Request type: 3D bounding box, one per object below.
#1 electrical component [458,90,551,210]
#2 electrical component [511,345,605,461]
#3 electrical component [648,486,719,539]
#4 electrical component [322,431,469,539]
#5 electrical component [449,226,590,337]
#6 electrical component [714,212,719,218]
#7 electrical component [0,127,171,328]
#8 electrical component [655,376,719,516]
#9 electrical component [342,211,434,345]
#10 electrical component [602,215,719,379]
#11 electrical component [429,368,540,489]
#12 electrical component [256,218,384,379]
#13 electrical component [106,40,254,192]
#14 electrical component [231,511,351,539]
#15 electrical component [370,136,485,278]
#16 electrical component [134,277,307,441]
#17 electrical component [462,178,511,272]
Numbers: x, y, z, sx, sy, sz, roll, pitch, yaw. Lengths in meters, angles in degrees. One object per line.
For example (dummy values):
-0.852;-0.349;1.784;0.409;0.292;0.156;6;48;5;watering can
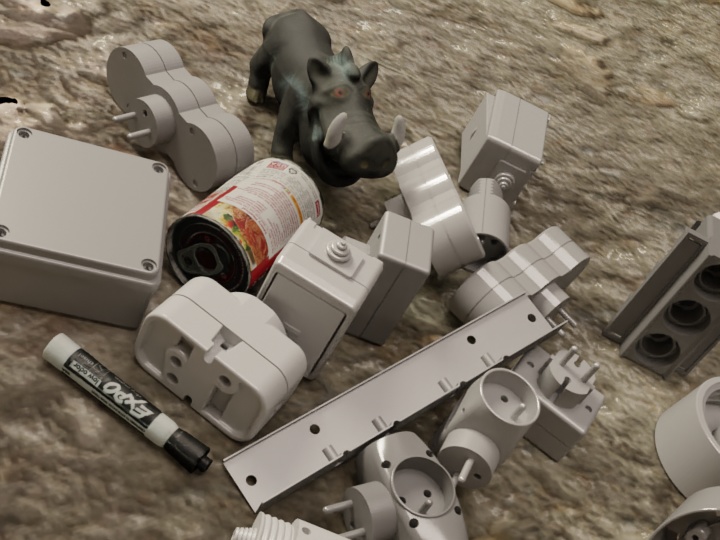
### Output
0.122;-0.104;0.942;0.061;0.061;0.096;25;42;-7;electrical component
0.141;0.083;0.761;0.066;0.076;0.047;38;42;7;electrical component
0.239;0.193;0.700;0.099;0.099;0.064;43;37;13;electrical component
0.016;0.145;0.654;0.079;0.044;0.077;-8;55;-30;electrical component
0.137;0.022;0.836;0.073;0.052;0.138;47;45;17;electrical component
0.333;-0.010;0.962;0.080;0.080;0.051;10;40;-22;electrical component
-0.184;-0.028;0.695;0.109;0.056;0.108;14;45;-19;electrical component
0.286;0.130;0.811;0.108;0.060;0.108;16;44;-16;electrical component
0.000;0.000;0.755;0.076;0.083;0.047;21;43;-11;electrical component
0.261;0.020;0.858;0.079;0.121;0.063;27;40;-4;electrical component
0.074;0.113;0.693;0.043;0.077;0.079;33;43;2;electrical component
-0.032;0.018;0.709;0.062;0.096;0.061;32;42;1;electrical component
-0.148;-0.112;0.800;0.074;0.052;0.138;-24;64;-42;electrical component
-0.034;0.164;0.607;0.081;0.043;0.043;24;42;-8;electrical component
0.043;-0.044;0.842;0.074;0.052;0.138;-25;39;7;electrical component
-0.085;0.053;0.677;0.095;0.053;0.059;37;42;7;electrical component
0.102;-0.040;0.882;0.043;0.043;0.081;22;42;-10;electrical component
